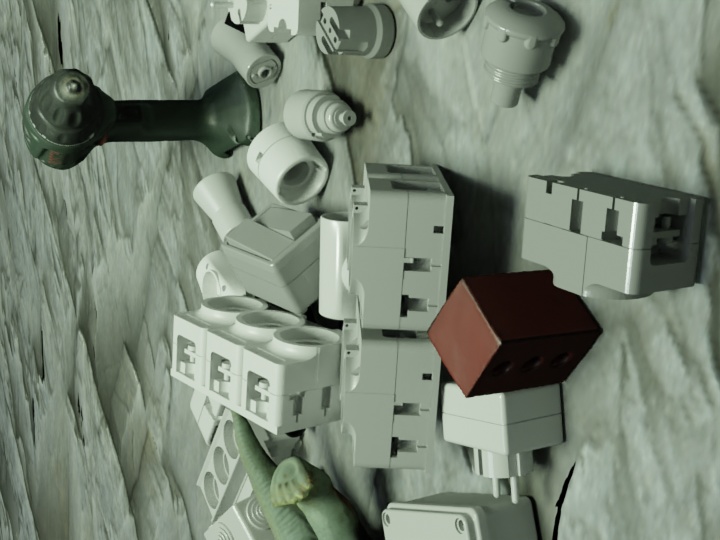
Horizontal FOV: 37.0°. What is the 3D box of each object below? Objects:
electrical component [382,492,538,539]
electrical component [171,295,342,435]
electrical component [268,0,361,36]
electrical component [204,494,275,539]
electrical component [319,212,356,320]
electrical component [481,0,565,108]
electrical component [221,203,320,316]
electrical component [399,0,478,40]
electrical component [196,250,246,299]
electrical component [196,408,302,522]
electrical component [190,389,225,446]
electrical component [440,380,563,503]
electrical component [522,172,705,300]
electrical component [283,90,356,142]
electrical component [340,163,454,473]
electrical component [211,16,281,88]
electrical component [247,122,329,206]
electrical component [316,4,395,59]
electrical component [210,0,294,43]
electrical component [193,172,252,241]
[{"bbox_3d":[0.072,0.208,0.725,0.109,0.056,0.108,-17,81,59],"label":"electrical component"},{"bbox_3d":[-0.072,0.068,0.848,0.150,0.089,0.061,19,109,47],"label":"electrical component"},{"bbox_3d":[-0.033,-0.224,0.815,0.050,0.056,0.089,26,117,55],"label":"electrical component"},{"bbox_3d":[-0.080,0.221,0.940,0.048,0.100,0.099,59,143,15],"label":"electrical component"},{"bbox_3d":[0.000,0.000,0.816,0.079,0.043,0.077,22,114,55],"label":"electrical component"},{"bbox_3d":[0.093,-0.127,0.640,0.048,0.048,0.062,52,144,41],"label":"electrical component"},{"bbox_3d":[-0.066,-0.014,0.876,0.096,0.062,0.061,20,144,49],"label":"electrical component"},{"bbox_3d":[0.041,-0.195,0.712,0.081,0.043,0.043,63,143,31],"label":"electrical component"},{"bbox_3d":[-0.125,0.034,1.028,0.077,0.044,0.079,46,133,45],"label":"electrical component"},{"bbox_3d":[-0.103,0.176,1.001,0.078,0.063,0.121,60,142,34],"label":"electrical component"},{"bbox_3d":[-0.127,0.117,1.038,0.059,0.054,0.095,58,140,35],"label":"electrical component"},{"bbox_3d":[0.091,0.109,0.683,0.066,0.047,0.076,1,96,59],"label":"electrical component"},{"bbox_3d":[0.134,-0.018,0.583,0.089,0.050,0.055,24,116,55],"label":"electrical component"},{"bbox_3d":[-0.028,-0.121,0.843,0.078,0.040,0.040,17,110,56],"label":"electrical component"},{"bbox_3d":[0.021,0.028,0.728,0.105,0.060,0.186,-97,10,-74],"label":"electrical component"},{"bbox_3d":[-0.098,-0.190,0.946,0.065,0.044,0.044,52,137,34],"label":"electrical component"},{"bbox_3d":[-0.058,-0.086,0.887,0.047,0.055,0.055,51,137,37],"label":"electrical component"},{"bbox_3d":[-0.004,-0.175,0.786,0.040,0.046,0.040,17,110,57],"label":"electrical component"},{"bbox_3d":[-0.084,-0.220,0.880,0.066,0.077,0.047,-21,78,58],"label":"electrical component"},{"bbox_3d":[-0.125,-0.055,1.017,0.065,0.044,0.044,59,142,27],"label":"electrical component"}]
